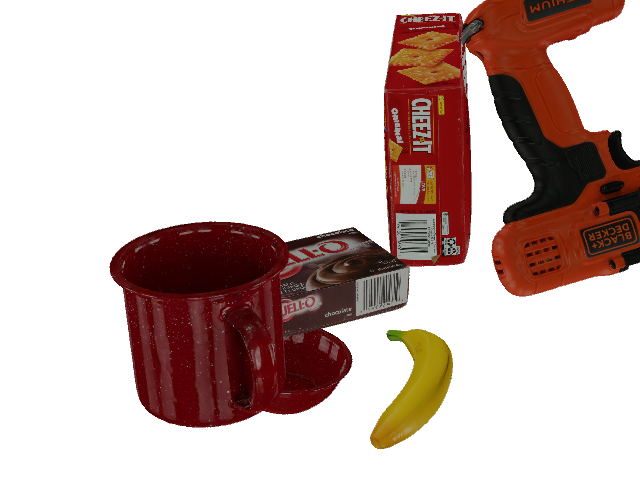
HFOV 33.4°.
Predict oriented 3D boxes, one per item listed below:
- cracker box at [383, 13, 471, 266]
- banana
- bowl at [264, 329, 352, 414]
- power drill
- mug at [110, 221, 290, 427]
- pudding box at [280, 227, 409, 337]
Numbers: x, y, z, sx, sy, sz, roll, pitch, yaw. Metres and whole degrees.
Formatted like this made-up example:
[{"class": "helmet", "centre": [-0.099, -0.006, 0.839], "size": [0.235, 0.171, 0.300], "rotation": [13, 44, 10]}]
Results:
[{"class": "cracker box", "centre": [0.100, -0.097, 0.963], "size": [0.072, 0.164, 0.213], "rotation": [-1, 27, 8]}, {"class": "banana", "centre": [0.091, 0.133, 1.007], "size": [0.070, 0.037, 0.197], "rotation": [-22, 18, 17]}, {"class": "bowl", "centre": [-0.044, 0.159, 1.273], "size": [0.162, 0.055, 0.162], "rotation": [2, 25, -1]}, {"class": "power drill", "centre": [0.178, -0.073, 0.666], "size": [0.184, 0.187, 0.057], "rotation": [-17, -2, -5]}, {"class": "mug", "centre": [-0.054, 0.049, 0.558], "size": [0.093, 0.081, 0.117], "rotation": [-17, 28, -29]}, {"class": "pudding box", "centre": [-0.002, 0.030, 0.808], "size": [0.113, 0.039, 0.090], "rotation": [-11, 25, -24]}]
